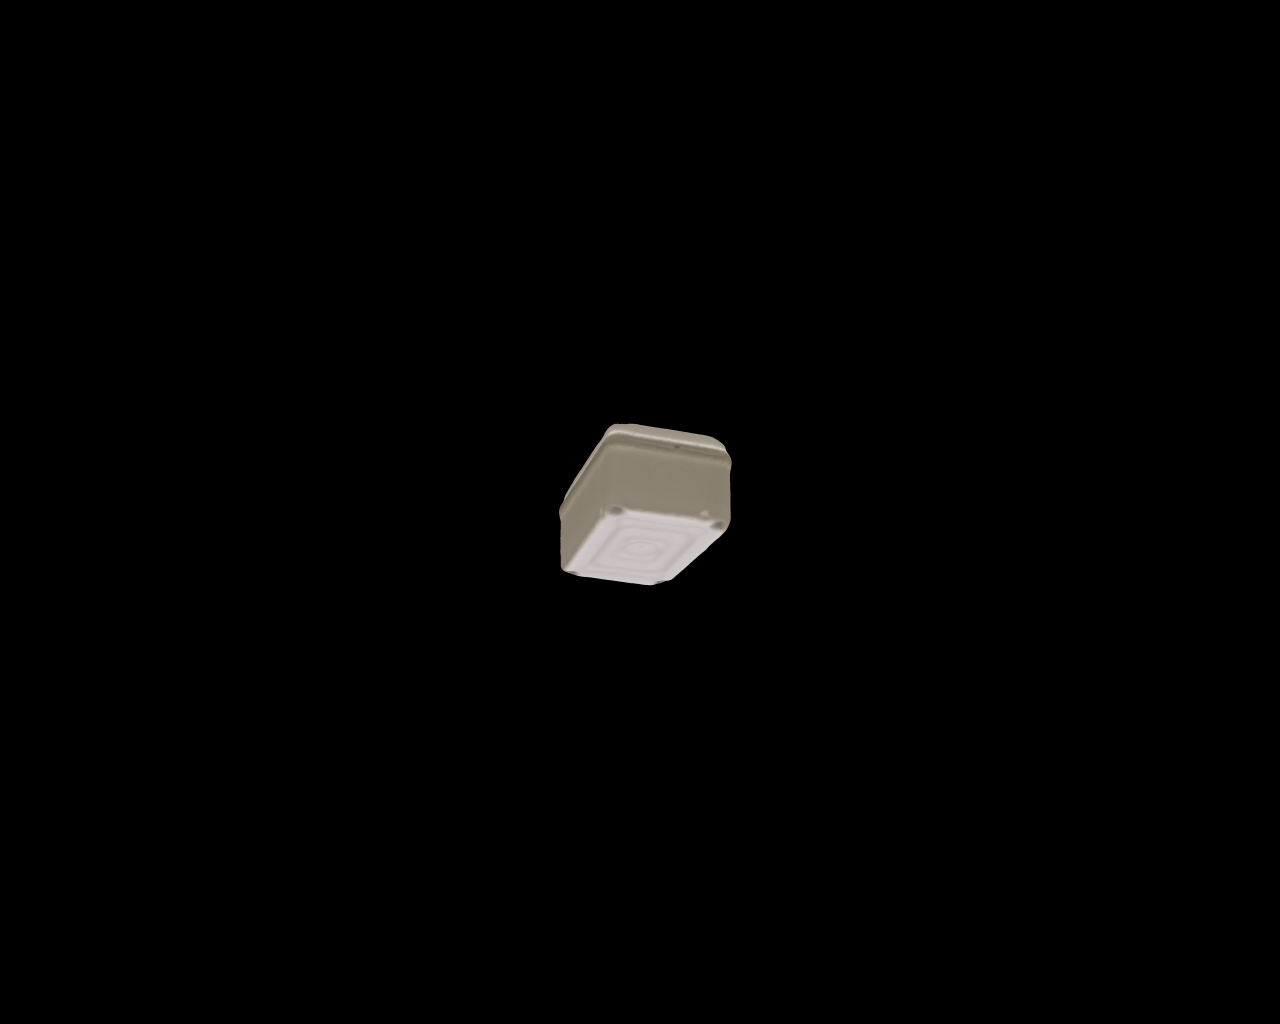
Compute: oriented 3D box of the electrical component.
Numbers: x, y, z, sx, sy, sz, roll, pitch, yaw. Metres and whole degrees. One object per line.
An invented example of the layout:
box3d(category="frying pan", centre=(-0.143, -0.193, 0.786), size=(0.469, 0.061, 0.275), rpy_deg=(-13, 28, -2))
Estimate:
box3d(category="electrical component", centre=(0.001, -0.003, 0.650), size=(0.078, 0.057, 0.113), rpy_deg=(8, -26, -18))
